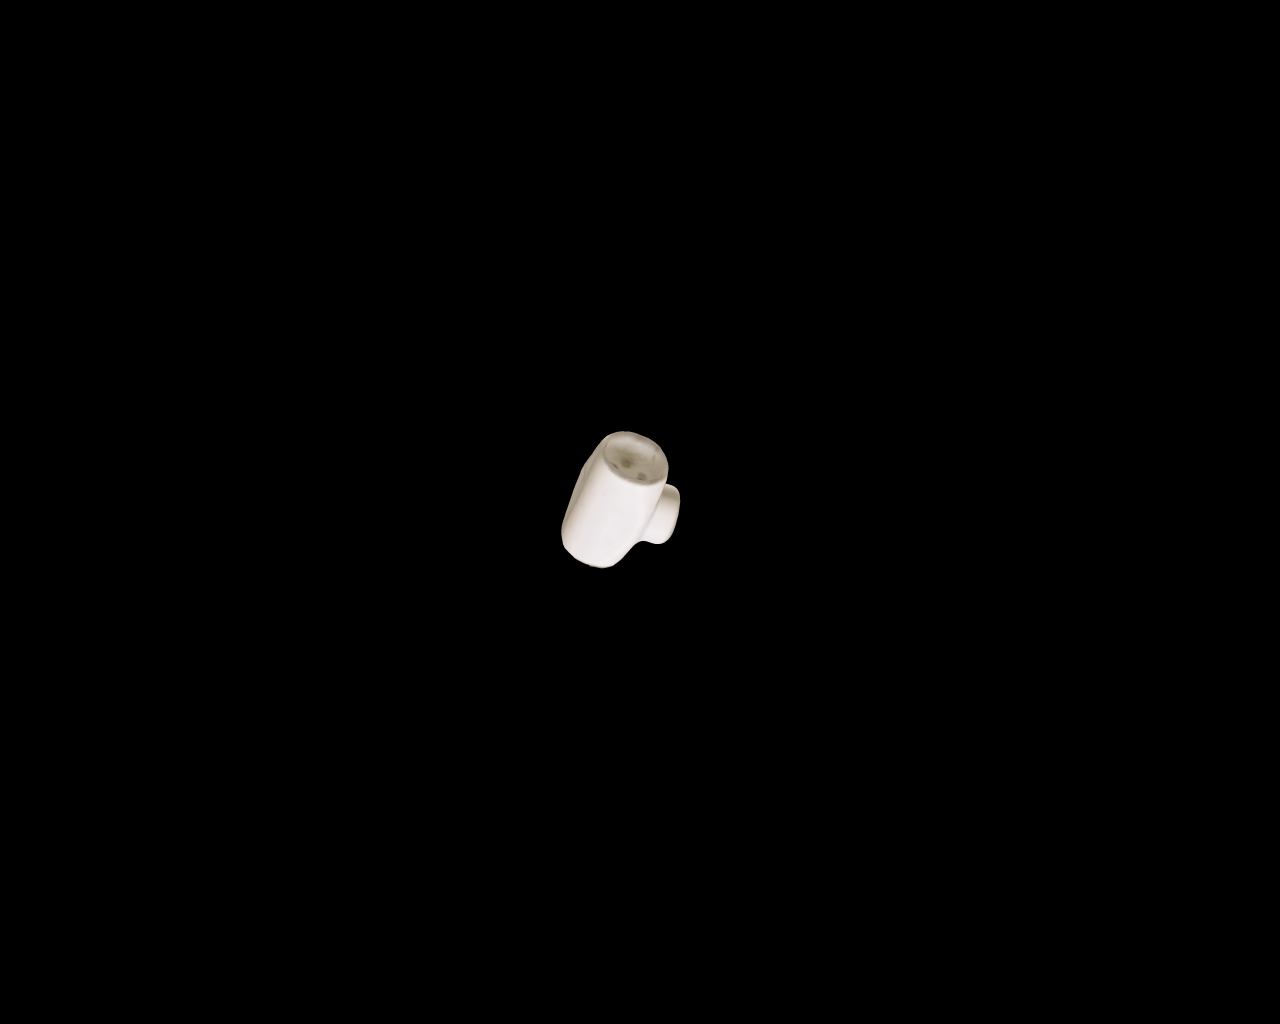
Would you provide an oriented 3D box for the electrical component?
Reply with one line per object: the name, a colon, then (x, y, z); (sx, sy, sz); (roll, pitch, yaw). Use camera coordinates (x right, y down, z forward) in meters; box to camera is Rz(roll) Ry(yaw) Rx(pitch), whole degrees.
electrical component: (0.001, -0.003, 0.650); (0.079, 0.044, 0.077); (15, -46, -15)
